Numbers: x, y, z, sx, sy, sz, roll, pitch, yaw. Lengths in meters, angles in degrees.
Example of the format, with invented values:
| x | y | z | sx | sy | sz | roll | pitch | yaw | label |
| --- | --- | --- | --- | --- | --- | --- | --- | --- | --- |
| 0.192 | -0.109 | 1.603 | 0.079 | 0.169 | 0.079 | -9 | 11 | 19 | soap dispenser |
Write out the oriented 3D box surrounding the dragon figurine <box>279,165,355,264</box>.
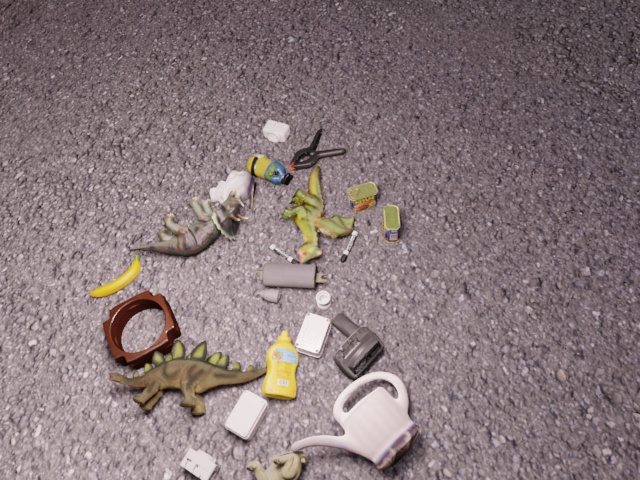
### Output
| x | y | z | sx | sy | sz | roll | pitch | yaw | label |
| --- | --- | --- | --- | --- | --- | --- | --- | --- | --- |
| 0.005 | -0.089 | 1.765 | 0.243 | 0.119 | 0.419 | 29 | 52 | 2 | dragon figurine |

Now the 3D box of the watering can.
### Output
| x | y | z | sx | sy | sz | roll | pitch | yaw | label |
| --- | --- | --- | --- | --- | --- | --- | --- | --- | --- |
| 0.114 | 0.506 | 1.362 | 0.351 | 0.101 | 0.227 | -35 | 62 | -22 | watering can |

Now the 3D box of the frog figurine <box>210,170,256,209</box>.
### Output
| x | y | z | sx | sy | sz | roll | pitch | yaw | label |
| --- | --- | --- | --- | --- | --- | --- | --- | --- | --- |
| -0.312 | -0.183 | 1.829 | 0.159 | 0.121 | 0.139 | 6 | 79 | -4 | frog figurine |
